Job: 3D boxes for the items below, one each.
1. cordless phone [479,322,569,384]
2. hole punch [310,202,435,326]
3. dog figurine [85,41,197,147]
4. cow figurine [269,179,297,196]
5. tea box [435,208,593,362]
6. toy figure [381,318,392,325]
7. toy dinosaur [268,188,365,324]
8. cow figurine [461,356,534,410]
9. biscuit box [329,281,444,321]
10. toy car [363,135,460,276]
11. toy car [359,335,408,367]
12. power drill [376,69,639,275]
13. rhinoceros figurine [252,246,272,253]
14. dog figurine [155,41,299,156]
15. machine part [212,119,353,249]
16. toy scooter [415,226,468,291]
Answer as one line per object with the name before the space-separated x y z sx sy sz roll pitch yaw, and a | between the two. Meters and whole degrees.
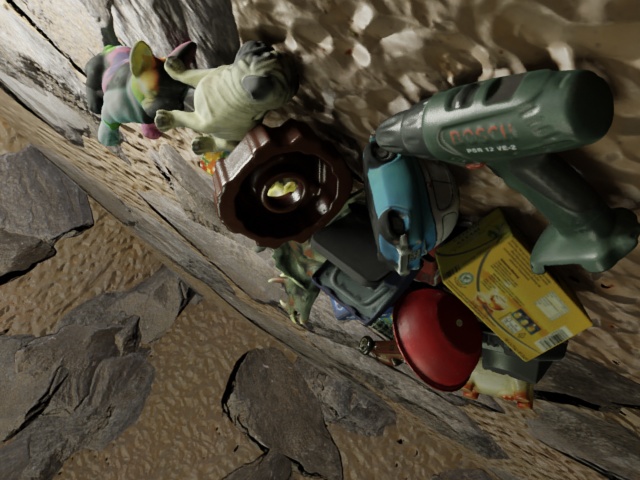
cordless phone | 0.268 0.114 0.809 0.184 0.089 0.147 54 158 -18
hole punch | 0.058 0.030 0.675 0.142 0.116 0.092 35 141 33
dog figurine | -0.261 -0.241 0.786 0.219 0.108 0.191 -33 73 51
cow figurine | -0.046 -0.089 0.794 0.068 0.098 0.167 35 122 2
tea box | 0.229 0.056 0.639 0.169 0.098 0.068 44 -156 -20
toy figure | 0.161 0.128 0.985 0.082 0.089 0.180 8 175 -35
toy dinosaur | -0.005 -0.002 0.901 0.192 0.131 0.404 27 147 17
cow figurine | 0.294 0.224 0.978 0.195 0.127 0.085 3 147 35
biscuit box | 0.107 0.084 0.827 0.202 0.063 0.059 3 152 -39
toy car | 0.105 -0.045 0.606 0.103 0.162 0.109 -11 144 0
toy car | 0.153 0.214 1.021 0.089 0.053 0.202 20 161 -27
power drill | 0.179 -0.061 0.501 0.207 0.086 0.232 49 157 -17
rhinoceros figurine | -0.126 -0.018 1.171 0.190 0.073 0.112 31 163 14
dog figurine | -0.088 -0.171 0.686 0.191 0.121 0.172 3 -178 30
machine part | -0.048 -0.070 0.692 0.179 0.179 0.056 54 -172 -46
toy scooter | 0.139 0.011 0.754 0.135 0.075 0.183 26 165 23
